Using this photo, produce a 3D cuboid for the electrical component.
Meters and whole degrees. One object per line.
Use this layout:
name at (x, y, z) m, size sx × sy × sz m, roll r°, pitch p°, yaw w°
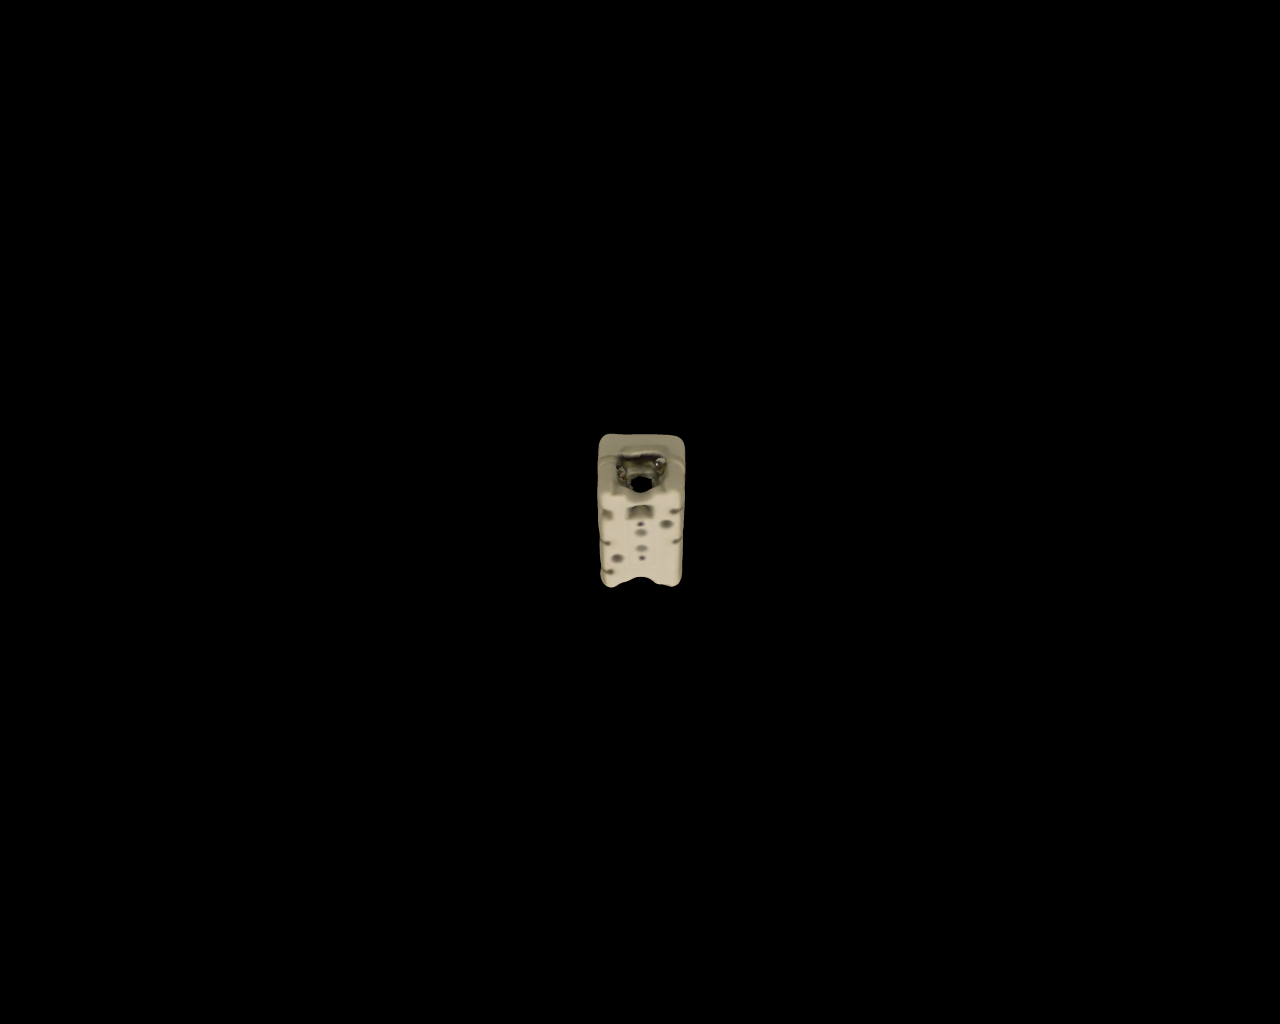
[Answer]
electrical component at (0.001, -0.003, 0.650) m, size 0.050 × 0.056 × 0.089 m, roll 0°, pitch -43°, yaw 0°
